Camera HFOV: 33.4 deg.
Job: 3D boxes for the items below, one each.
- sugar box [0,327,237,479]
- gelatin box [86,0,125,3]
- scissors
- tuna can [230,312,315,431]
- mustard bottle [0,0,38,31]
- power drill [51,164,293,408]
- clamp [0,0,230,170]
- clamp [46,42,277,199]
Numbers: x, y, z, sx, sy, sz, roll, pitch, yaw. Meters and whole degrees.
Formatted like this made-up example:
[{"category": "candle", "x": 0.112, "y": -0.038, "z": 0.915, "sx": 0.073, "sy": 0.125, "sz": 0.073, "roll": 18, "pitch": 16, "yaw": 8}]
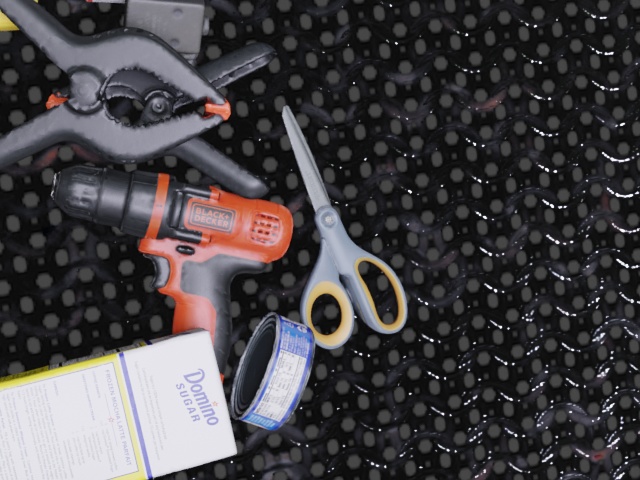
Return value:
[{"category": "sugar box", "x": -0.154, "y": 0.126, "z": 0.746, "sx": 0.176, "sy": 0.048, "sz": 0.093, "roll": -13, "pitch": 92, "yaw": -16}, {"category": "gelatin box", "x": -0.134, "y": -0.217, "z": 0.811, "sx": 0.089, "sy": 0.030, "sz": 0.073, "roll": -1, "pitch": 92, "yaw": -13}, {"category": "scissors", "x": -0.006, "y": 0.001, "z": 0.854, "sx": 0.096, "sy": 0.016, "sz": 0.201, "roll": -37, "pitch": 99, "yaw": -10}, {"category": "tuna can", "x": -0.036, "y": 0.100, "z": 0.812, "sx": 0.033, "sy": 0.086, "sz": 0.086, "roll": 22, "pitch": 86, "yaw": -15}, {"category": "mustard bottle", "x": -0.301, "y": -0.192, "z": 0.755, "sx": 0.191, "sy": 0.058, "sz": 0.096, "roll": -7, "pitch": 98, "yaw": -14}, {"category": "power drill", "x": -0.123, "y": 0.044, "z": 0.804, "sx": 0.184, "sy": 0.057, "sz": 0.187, "roll": 12, "pitch": 89, "yaw": -12}, {"category": "clamp", "x": -0.170, "y": -0.096, "z": 0.746, "sx": 0.210, "sy": 0.036, "sz": 0.164, "roll": 14, "pitch": 99, "yaw": -6}, {"category": "clamp", "x": -0.111, "y": -0.102, "z": 0.791, "sx": 0.171, "sy": 0.039, "sz": 0.120, "roll": 12, "pitch": 71, "yaw": -4}]
